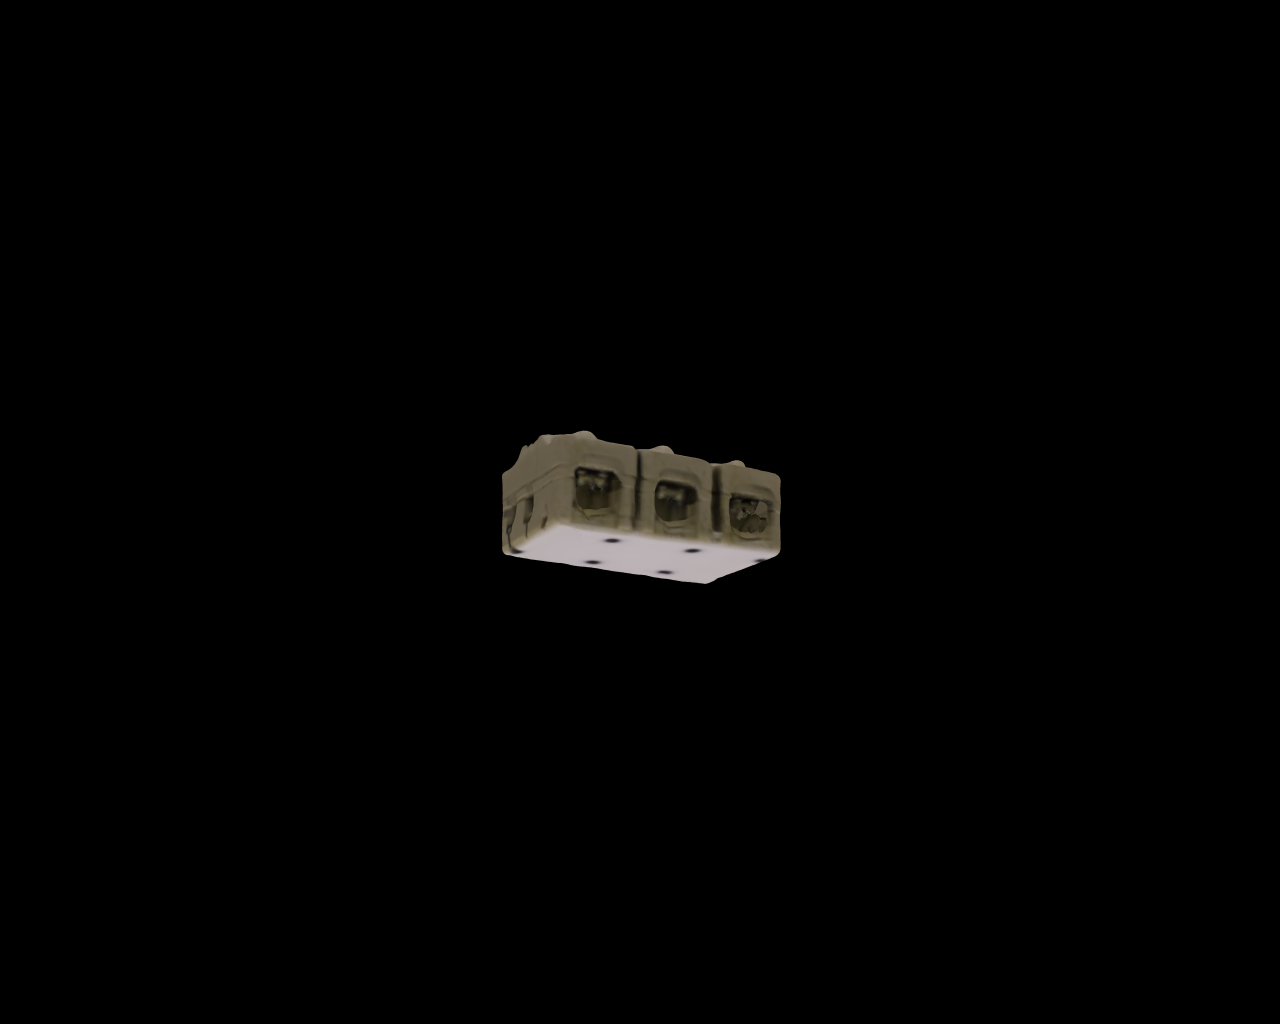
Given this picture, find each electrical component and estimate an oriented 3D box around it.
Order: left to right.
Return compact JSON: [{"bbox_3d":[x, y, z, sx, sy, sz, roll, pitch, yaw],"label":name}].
[{"bbox_3d":[0.001,-0.003,0.650,0.150,0.062,0.089,9,-19,-29],"label":"electrical component"}]
